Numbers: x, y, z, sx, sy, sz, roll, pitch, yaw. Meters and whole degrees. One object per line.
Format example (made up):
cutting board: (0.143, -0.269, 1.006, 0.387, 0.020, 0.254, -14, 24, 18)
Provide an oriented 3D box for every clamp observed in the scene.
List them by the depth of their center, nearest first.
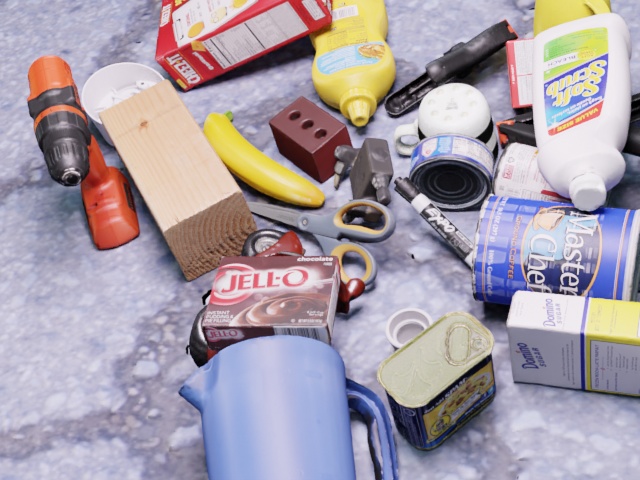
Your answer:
clamp: (0.281, -0.112, 1.078, 0.210, 0.036, 0.164, -6, 28, 21)
clamp: (0.148, -0.194, 1.188, 0.171, 0.039, 0.120, -31, 5, -33)

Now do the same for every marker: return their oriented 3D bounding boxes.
marker: (0.117, -0.018, 1.053, 0.020, 0.020, 0.121, -40, 77, -18)

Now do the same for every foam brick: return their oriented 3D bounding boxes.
foam brick: (-0.009, -0.110, 1.170, 0.053, 0.051, 0.078, -40, 53, -17)

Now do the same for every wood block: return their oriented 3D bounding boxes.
wood block: (-0.152, -0.068, 1.149, 0.090, 0.090, 0.206, -28, 51, -7)

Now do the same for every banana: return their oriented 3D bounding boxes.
banana: (-0.075, -0.093, 1.172, 0.069, 0.037, 0.198, -18, 47, -32)

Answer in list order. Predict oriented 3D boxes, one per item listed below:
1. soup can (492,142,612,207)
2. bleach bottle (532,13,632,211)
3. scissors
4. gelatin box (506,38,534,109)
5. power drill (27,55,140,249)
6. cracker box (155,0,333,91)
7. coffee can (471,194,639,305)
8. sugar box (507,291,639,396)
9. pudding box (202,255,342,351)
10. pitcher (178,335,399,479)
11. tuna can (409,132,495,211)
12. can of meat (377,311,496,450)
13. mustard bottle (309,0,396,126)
soup can: (0.229, -0.053, 1.051, 0.102, 0.068, 0.068, 16, 57, 26)
bleach bottle: (0.255, -0.119, 1.015, 0.103, 0.068, 0.250, -12, 38, 18)
scissors: (-0.007, 0.001, 1.095, 0.202, 0.016, 0.096, -3, 83, 40)
gelatin box: (0.248, -0.183, 1.150, 0.089, 0.073, 0.030, -5, 8, 11)
power drill: (-0.246, -0.077, 1.117, 0.057, 0.187, 0.184, -18, 48, -2)
cracker box: (-0.089, -0.290, 1.289, 0.214, 0.072, 0.164, -21, 46, 23)
coffee can: (0.219, 0.016, 0.975, 0.140, 0.103, 0.102, 8, 54, 20)
sugar box: (0.252, 0.092, 0.911, 0.176, 0.093, 0.048, 8, 53, 20)
pudding box: (-0.041, 0.056, 0.951, 0.113, 0.039, 0.090, 1, 43, 9)
pitcher: (-0.018, 0.211, 0.874, 0.149, 0.145, 0.243, -20, 52, 14)
tuna can: (0.132, -0.068, 1.076, 0.086, 0.086, 0.033, 0, 53, 15)
can of meat: (0.105, 0.124, 0.929, 0.102, 0.084, 0.057, -36, 52, -15)
mustard bottle: (0.038, -0.204, 1.229, 0.096, 0.058, 0.191, -11, 50, 8)
